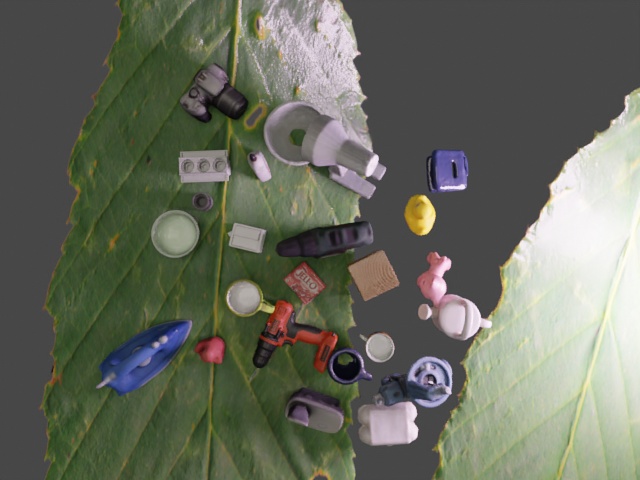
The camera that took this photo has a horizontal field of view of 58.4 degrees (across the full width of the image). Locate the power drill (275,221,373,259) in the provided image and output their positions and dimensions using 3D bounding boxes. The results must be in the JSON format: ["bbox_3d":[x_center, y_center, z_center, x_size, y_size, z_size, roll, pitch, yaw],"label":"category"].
[{"bbox_3d":[0.013,0.005,1.394,0.229,0.208,0.076,-13,88,1],"label":"power drill"}]

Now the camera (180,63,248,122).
[{"bbox_3d":[-0.264,-0.360,1.460,0.137,0.101,0.143,37,90,2],"label":"camera"}]

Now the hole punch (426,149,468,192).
[{"bbox_3d":[0.325,-0.178,1.450,0.101,0.091,0.109,-5,89,1],"label":"hole punch"}]

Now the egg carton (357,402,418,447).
[{"bbox_3d":[0.171,0.466,1.451,0.150,0.069,0.107,-5,89,1],"label":"egg carton"}]

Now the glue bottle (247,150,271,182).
[{"bbox_3d":[-0.156,-0.192,1.419,0.037,0.173,0.078,-25,88,1],"label":"glue bottle"}]

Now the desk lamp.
[{"bbox_3d":[0.063,-0.202,1.394,0.203,0.213,0.118,29,90,2],"label":"desk lamp"}]

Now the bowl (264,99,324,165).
[{"bbox_3d":[-0.057,-0.269,1.468,0.167,0.074,0.167,0,89,1],"label":"bowl"}]

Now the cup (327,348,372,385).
[{"bbox_3d":[0.076,0.316,1.443,0.117,0.095,0.092,25,89,2],"label":"cup"}]

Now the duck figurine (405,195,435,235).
[{"bbox_3d":[0.257,-0.066,1.452,0.077,0.086,0.105,-3,89,1],"label":"duck figurine"}]

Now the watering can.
[{"bbox_3d":[0.328,0.191,1.391,0.173,0.194,0.101,-11,88,1],"label":"watering can"}]

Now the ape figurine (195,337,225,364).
[{"bbox_3d":[-0.279,0.285,1.452,0.076,0.092,0.078,-40,88,0],"label":"ape figurine"}]

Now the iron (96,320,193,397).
[{"bbox_3d":[-0.440,0.286,1.430,0.258,0.141,0.118,-38,88,0],"label":"iron"}]

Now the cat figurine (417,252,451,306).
[{"bbox_3d":[0.288,0.096,1.432,0.067,0.117,0.128,22,89,2],"label":"cat figurine"}]

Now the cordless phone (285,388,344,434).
[{"bbox_3d":[-0.016,0.437,1.397,0.147,0.185,0.094,15,89,2],"label":"cordless phone"}]

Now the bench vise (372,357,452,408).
[{"bbox_3d":[0.236,0.369,1.376,0.207,0.219,0.121,-38,88,0],"label":"bench vise"}]
